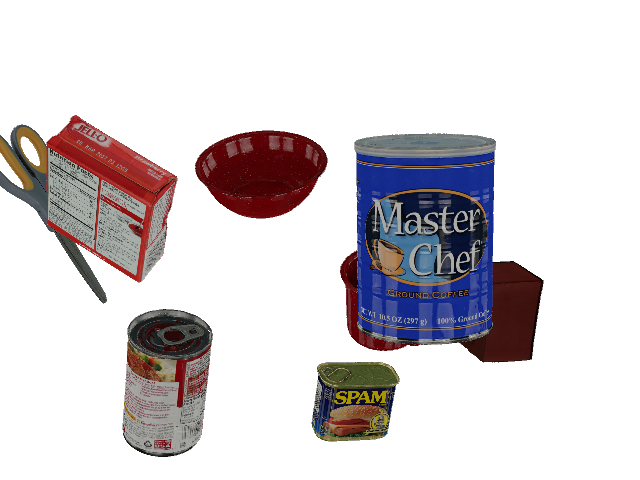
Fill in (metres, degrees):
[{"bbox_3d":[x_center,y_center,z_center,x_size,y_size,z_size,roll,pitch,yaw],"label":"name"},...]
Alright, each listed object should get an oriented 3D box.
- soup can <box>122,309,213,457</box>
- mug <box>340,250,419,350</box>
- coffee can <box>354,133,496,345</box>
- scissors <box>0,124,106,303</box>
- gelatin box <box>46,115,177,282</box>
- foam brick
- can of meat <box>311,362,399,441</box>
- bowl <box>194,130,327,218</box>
[{"bbox_3d":[-0.126,0.117,0.874,0.068,0.102,0.068,7,28,-4],"label":"soup can"},{"bbox_3d":[0.075,0.069,1.139,0.093,0.081,0.117,-24,41,-27],"label":"mug"},{"bbox_3d":[0.077,-0.004,0.789,0.103,0.140,0.103,-1,11,0],"label":"coffee can"},{"bbox_3d":[-0.267,-0.036,1.078,0.016,0.201,0.096,-25,27,26],"label":"scissors"},{"bbox_3d":[-0.128,-0.024,0.645,0.073,0.030,0.089,31,-36,7],"label":"gelatin box"},{"bbox_3d":[0.158,0.063,0.950,0.051,0.078,0.053,-3,20,-21],"label":"foam brick"},{"bbox_3d":[0.042,0.204,1.347,0.102,0.084,0.057,1,23,-16],"label":"can of meat"},{"bbox_3d":[-0.072,-0.074,1.312,0.162,0.055,0.162,-2,34,1],"label":"bowl"}]
